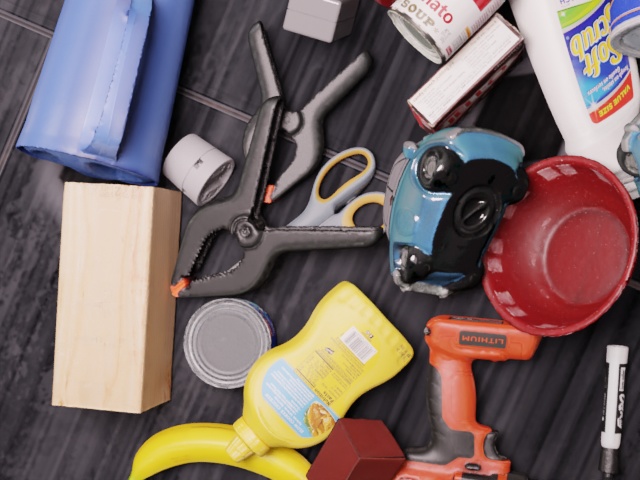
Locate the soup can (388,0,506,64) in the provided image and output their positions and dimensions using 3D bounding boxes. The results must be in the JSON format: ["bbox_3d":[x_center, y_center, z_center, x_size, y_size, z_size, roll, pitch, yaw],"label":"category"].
[{"bbox_3d":[0.116,-0.209,0.908,0.068,0.068,0.102,44,91,7],"label":"soup can"}]

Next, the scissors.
[{"bbox_3d":[-0.007,0.001,1.022,0.096,0.016,0.202,41,96,7],"label":"scissors"}]

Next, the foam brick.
[{"bbox_3d":[0.031,0.207,0.974,0.078,0.052,0.051,-62,36,26],"label":"foam brick"}]

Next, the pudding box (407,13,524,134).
[{"bbox_3d":[0.132,-0.144,0.963,0.039,0.090,0.113,44,95,8],"label":"pudding box"}]

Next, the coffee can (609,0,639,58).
[{"bbox_3d":[0.294,-0.236,0.899,0.103,0.102,0.140,-1,80,9],"label":"coffee can"}]

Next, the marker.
[{"bbox_3d":[0.267,0.157,0.974,0.020,0.020,0.121,5,90,9],"label":"marker"}]

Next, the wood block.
[{"bbox_3d":[-0.192,0.052,1.014,0.090,0.090,0.206,3,90,10],"label":"wood block"}]

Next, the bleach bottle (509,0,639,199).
[{"bbox_3d":[0.243,-0.158,0.955,0.102,0.068,0.251,-21,92,-20],"label":"bleach bottle"}]

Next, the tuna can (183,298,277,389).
[{"bbox_3d":[-0.085,0.098,1.025,0.086,0.033,0.086,0,90,9],"label":"tuna can"}]

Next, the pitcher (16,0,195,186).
[{"bbox_3d":[-0.183,-0.178,0.984,0.149,0.144,0.243,11,85,28],"label":"pitcher"}]

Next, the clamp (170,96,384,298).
[{"bbox_3d":[-0.054,-0.006,0.995,0.164,0.036,0.210,47,109,8],"label":"clamp"}]

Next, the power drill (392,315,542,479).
[{"bbox_3d":[0.157,0.167,0.973,0.184,0.057,0.187,6,90,9],"label":"power drill"}]

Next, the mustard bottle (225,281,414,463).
[{"bbox_3d":[-0.012,0.134,0.986,0.191,0.058,0.096,-43,98,-3],"label":"mustard bottle"}]

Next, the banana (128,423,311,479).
[{"bbox_3d":[-0.096,0.209,1.026,0.198,0.037,0.069,-3,103,10],"label":"banana"}]

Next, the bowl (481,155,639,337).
[{"bbox_3d":[0.221,0.009,0.943,0.162,0.055,0.162,-16,67,44],"label":"bowl"}]

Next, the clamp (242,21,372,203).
[{"bbox_3d":[-0.018,-0.117,1.014,0.120,0.039,0.171,8,97,14],"label":"clamp"}]

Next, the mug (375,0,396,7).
[{"bbox_3d":[0.083,-0.255,0.976,0.117,0.081,0.093,20,92,9],"label":"mug"}]
